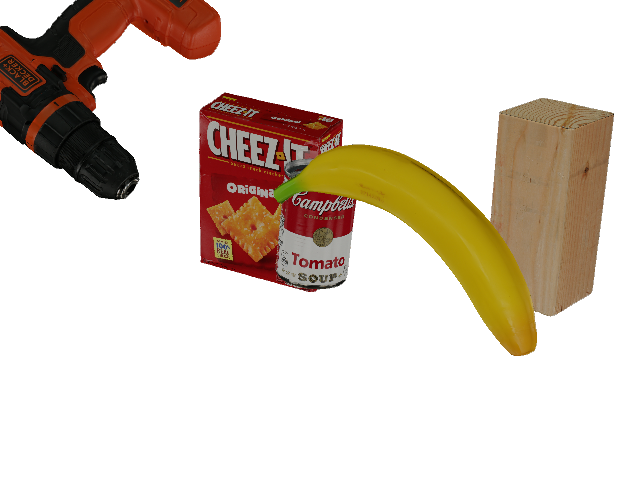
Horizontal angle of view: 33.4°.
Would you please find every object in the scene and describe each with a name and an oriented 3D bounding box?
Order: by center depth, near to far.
[{"bbox_3d":[0.063,-0.008,0.666,0.198,0.070,0.037,34,22,22],"label":"banana"},{"bbox_3d":[-0.165,-0.135,0.830,0.187,0.184,0.057,-43,-12,-32],"label":"power drill"},{"bbox_3d":[-0.004,-0.016,0.962,0.068,0.102,0.068,5,22,-2],"label":"soup can"},{"bbox_3d":[0.243,-0.037,1.143,0.090,0.206,0.090,20,29,38],"label":"wood block"},{"bbox_3d":[-0.064,-0.056,1.303,0.164,0.214,0.072,15,32,20],"label":"cracker box"}]
